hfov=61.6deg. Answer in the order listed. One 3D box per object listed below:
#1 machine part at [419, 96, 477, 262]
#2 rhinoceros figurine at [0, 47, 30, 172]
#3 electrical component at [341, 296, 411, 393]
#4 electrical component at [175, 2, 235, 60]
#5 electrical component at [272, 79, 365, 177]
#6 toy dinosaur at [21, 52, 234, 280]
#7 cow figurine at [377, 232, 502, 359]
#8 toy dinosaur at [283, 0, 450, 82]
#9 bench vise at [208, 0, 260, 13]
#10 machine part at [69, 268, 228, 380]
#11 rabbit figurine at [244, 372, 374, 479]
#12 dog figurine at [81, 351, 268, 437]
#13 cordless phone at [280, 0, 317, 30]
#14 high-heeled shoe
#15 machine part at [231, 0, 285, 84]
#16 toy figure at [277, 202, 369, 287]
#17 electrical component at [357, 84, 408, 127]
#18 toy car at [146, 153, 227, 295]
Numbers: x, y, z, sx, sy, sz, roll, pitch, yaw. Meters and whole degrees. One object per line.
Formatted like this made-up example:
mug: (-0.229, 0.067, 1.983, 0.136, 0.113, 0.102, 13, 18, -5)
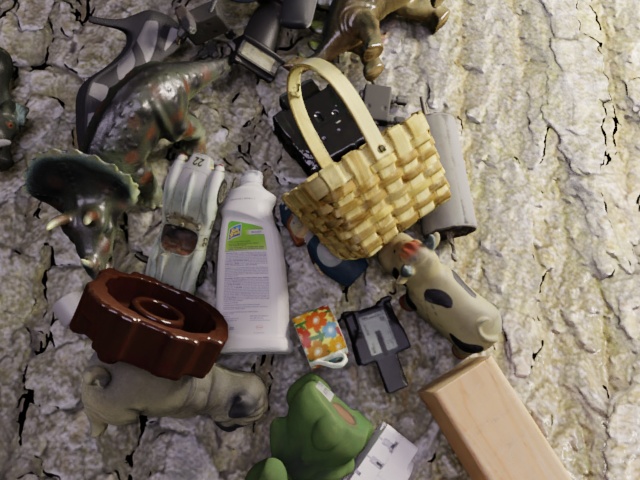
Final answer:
machine part: (0.169, -0.088, 0.761, 0.079, 0.079, 0.243, -8, 77, -4)
rhinoceros figurine: (-0.475, -0.187, 0.768, 0.112, 0.073, 0.190, -7, 74, -15)
electrical component: (0.081, 0.140, 0.715, 0.075, 0.047, 0.119, -22, 79, -7)
electrical component: (-0.173, -0.307, 0.794, 0.078, 0.102, 0.045, -17, 81, 4)
electrical component: (-0.002, -0.164, 0.783, 0.115, 0.058, 0.134, -33, 80, -11)
toy dinosaur: (-0.234, -0.148, 0.702, 0.131, 0.192, 0.404, 27, 78, 2)
cow figurine: (0.152, 0.066, 0.697, 0.195, 0.127, 0.085, 44, 75, 6)
toy dinosaur: (0.109, -0.401, 0.825, 0.471, 0.105, 0.199, -42, 78, -15)
bench vise: (-0.147, -0.405, 0.755, 0.224, 0.241, 0.128, 13, 118, -15)
machine part: (-0.190, 0.095, 0.617, 0.179, 0.179, 0.056, 26, 96, 4)
rabbit figurine: (-0.024, 0.272, 0.641, 0.121, 0.159, 0.170, 40, 93, -3)
dog figurine: (-0.163, 0.176, 0.639, 0.191, 0.172, 0.121, 5, 85, 6)
cordless phone: (0.016, -0.382, 0.753, 0.147, 0.088, 0.184, 10, 85, 12)
high-heeled shoe: (-0.276, -0.218, 0.796, 0.145, 0.086, 0.248, 4, 94, -32)
machine part: (-0.085, -0.309, 0.816, 0.084, 0.039, 0.139, 21, 70, -23)
toy figure: (0.000, -0.003, 0.744, 0.154, 0.057, 0.064, 44, 68, 9)
electrical component: (0.085, -0.202, 0.813, 0.094, 0.021, 0.063, 9, 77, 0)
toy car: (-0.179, -0.015, 0.714, 0.074, 0.056, 0.201, 17, 100, 8)
